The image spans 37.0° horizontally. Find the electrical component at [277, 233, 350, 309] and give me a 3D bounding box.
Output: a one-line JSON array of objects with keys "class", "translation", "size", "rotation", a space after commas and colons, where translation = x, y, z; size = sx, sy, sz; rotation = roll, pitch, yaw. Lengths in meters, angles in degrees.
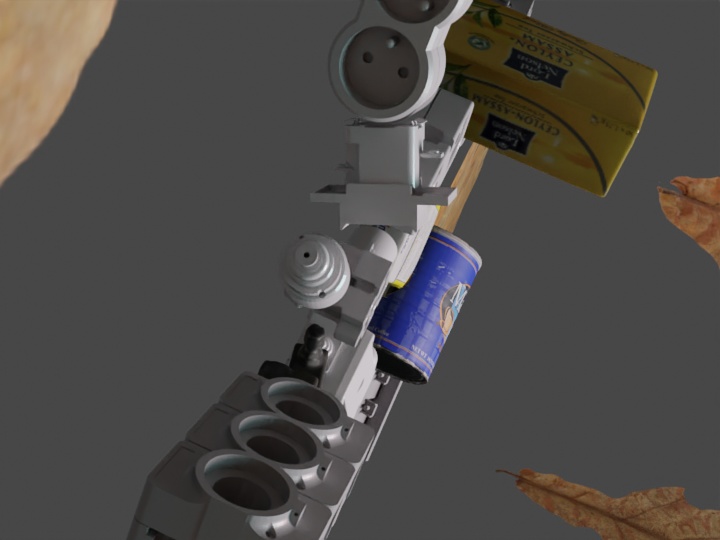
[{"class": "electrical component", "translation": [-0.027, -0.002, 0.611], "size": [0.078, 0.040, 0.040], "rotation": [77, 38, -80]}]

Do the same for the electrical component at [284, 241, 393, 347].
[{"class": "electrical component", "translation": [-0.015, 0.008, 0.680], "size": [0.048, 0.055, 0.066], "rotation": [97, 18, -70]}]

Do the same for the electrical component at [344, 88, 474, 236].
[{"class": "electrical component", "translation": [0.028, -0.078, 0.703], "size": [0.053, 0.059, 0.095], "rotation": [104, 12, -57]}]

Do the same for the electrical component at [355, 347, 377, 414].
[{"class": "electrical component", "translation": [-0.024, 0.107, 0.972], "size": [0.059, 0.054, 0.095], "rotation": [101, 15, -64]}]

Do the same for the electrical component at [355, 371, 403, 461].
[{"class": "electrical component", "translation": [-0.006, 0.140, 1.192], "size": [0.063, 0.079, 0.121], "rotation": [7, 108, -61]}]

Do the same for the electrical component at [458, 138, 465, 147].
[{"class": "electrical component", "translation": [0.074, -0.137, 0.917], "size": [0.055, 0.047, 0.055], "rotation": [24, 90, -84]}]

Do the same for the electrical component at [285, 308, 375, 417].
[{"class": "electrical component", "translation": [-0.023, 0.076, 0.836], "size": [0.096, 0.061, 0.061], "rotation": [100, 16, -66]}]

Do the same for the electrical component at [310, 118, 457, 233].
[{"class": "electrical component", "translation": [0.015, -0.057, 0.631], "size": [0.042, 0.081, 0.063], "rotation": [-44, 135, -74]}]

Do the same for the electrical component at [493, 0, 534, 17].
[{"class": "electrical component", "translation": [0.113, -0.216, 0.910], "size": [0.066, 0.055, 0.048], "rotation": [43, 71, -83]}]

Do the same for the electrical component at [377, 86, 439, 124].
[{"class": "electrical component", "translation": [0.023, -0.109, 0.612], "size": [0.081, 0.043, 0.043], "rotation": [-47, 160, -71]}]

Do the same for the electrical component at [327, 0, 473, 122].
[{"class": "electrical component", "translation": [0.032, -0.143, 0.527], "size": [0.073, 0.052, 0.138], "rotation": [-51, 164, -69]}]

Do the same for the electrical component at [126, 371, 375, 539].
[{"class": "electrical component", "translation": [-0.055, 0.119, 0.599], "size": [0.150, 0.089, 0.061], "rotation": [-50, 162, -68]}]

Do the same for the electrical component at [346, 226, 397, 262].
[{"class": "electrical component", "translation": [0.000, 0.000, 0.842], "size": [0.040, 0.040, 0.078], "rotation": [107, 10, -49]}]
